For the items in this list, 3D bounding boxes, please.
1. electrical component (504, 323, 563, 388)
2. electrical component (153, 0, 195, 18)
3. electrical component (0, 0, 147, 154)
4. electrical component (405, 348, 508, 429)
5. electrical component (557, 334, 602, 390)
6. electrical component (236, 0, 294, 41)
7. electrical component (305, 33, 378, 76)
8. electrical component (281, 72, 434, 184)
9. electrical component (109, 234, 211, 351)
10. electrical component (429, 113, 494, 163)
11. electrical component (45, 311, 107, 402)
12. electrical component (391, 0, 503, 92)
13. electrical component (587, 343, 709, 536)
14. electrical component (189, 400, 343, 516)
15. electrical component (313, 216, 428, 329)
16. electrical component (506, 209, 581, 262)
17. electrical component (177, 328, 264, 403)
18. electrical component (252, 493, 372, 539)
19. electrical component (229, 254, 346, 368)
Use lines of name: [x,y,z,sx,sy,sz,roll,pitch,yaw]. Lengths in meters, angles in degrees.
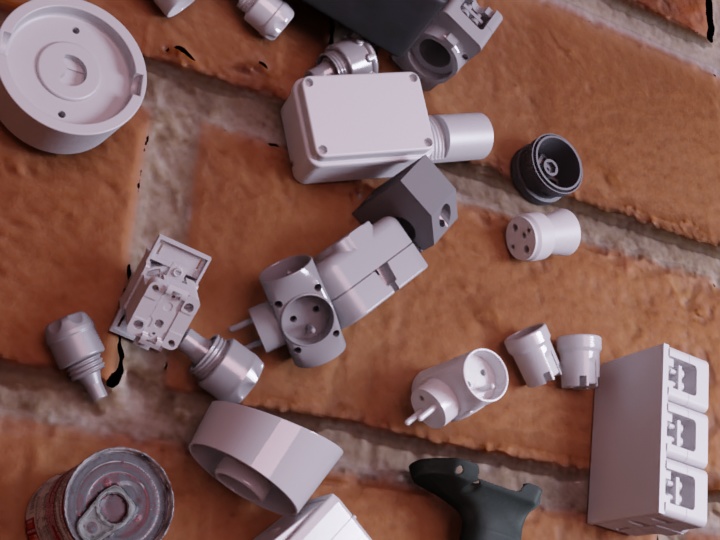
electrical component: [0.154,0.076,0.950,0.040,0.040,0.046,-27,94,-35]
electrical component: [-0.153,-0.258,0.878,0.077,0.044,0.079,50,55,-7]
electrical component: [-0.217,-0.137,0.785,0.108,0.060,0.108,11,67,-28]
electrical component: [0.068,0.102,0.864,0.079,0.077,0.044,-33,91,-35]
electrical component: [0.199,0.084,0.974,0.040,0.040,0.046,8,75,-29]
electrical component: [-0.088,-0.225,0.912,0.061,0.035,0.035,39,57,-12]
electrical component: [-0.019,-0.174,0.931,0.062,0.048,0.048,-29,89,-29]
electrical component: [-0.002,-0.120,0.901,0.113,0.057,0.078,-7,76,-22]
electrical component: [-0.141,0.022,0.765,0.042,0.063,0.081,25,103,-22]
electrical component: [0.075,-0.118,0.968,0.081,0.043,0.043,-8,77,-33]
electrical component: [-0.193,0.061,0.745,0.035,0.035,0.061,-24,89,-35]
electrical component: [0.076,-0.207,0.971,0.050,0.089,0.055,42,56,-12]
electrical component: [0.259,0.153,0.954,0.062,0.089,0.150,21,63,-24]
electrical component: [-0.068,0.128,0.760,0.099,0.099,0.064,40,63,-14]
electrical component: [0.000,0.000,0.873,0.095,0.054,0.059,-36,93,-35]
electrical component: [0.169,-0.032,0.993,0.055,0.045,0.045,-9,78,-33]
electrical component: [-0.106,0.068,0.791,0.062,0.043,0.043,38,57,-13]
electrical component: [-0.039,0.202,0.771,0.096,0.062,0.061,-41,96,-35]
electrical component: [-0.060,0.039,0.823,0.079,0.044,0.077,-23,110,-7]
